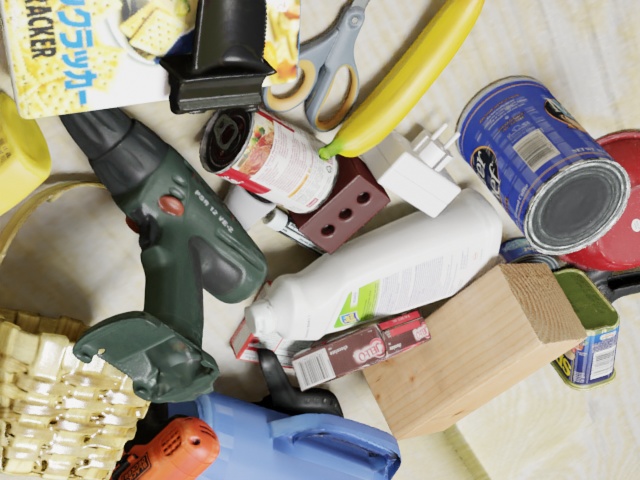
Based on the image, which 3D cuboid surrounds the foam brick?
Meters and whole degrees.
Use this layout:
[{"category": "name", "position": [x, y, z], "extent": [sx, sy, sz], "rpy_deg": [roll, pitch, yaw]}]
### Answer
[{"category": "foam brick", "position": [0.015, -0.037, 0.970], "extent": [0.078, 0.051, 0.053], "rpy_deg": [-43, 132, 13]}]

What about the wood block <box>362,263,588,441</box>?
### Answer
[{"category": "wood block", "position": [0.152, 0.115, 1.083], "extent": [0.090, 0.090, 0.206], "rpy_deg": [0, 147, -47]}]

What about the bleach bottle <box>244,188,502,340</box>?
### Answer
[{"category": "bleach bottle", "position": [0.048, 0.032, 1.009], "extent": [0.250, 0.068, 0.103], "rpy_deg": [-17, 136, -22]}]

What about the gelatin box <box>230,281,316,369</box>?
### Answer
[{"category": "gelatin box", "position": [-0.038, 0.086, 1.066], "extent": [0.073, 0.030, 0.089], "rpy_deg": [13, 124, -31]}]

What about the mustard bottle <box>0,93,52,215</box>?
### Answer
[{"category": "mustard bottle", "position": [-0.293, -0.023, 0.812], "extent": [0.192, 0.096, 0.058], "rpy_deg": [-38, 134, 9]}]

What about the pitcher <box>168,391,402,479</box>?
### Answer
[{"category": "pitcher", "position": [-0.046, 0.223, 1.051], "extent": [0.242, 0.145, 0.149], "rpy_deg": [29, 80, -37]}]

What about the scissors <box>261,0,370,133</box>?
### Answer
[{"category": "scissors", "position": [0.007, -0.176, 0.874], "extent": [0.096, 0.016, 0.202], "rpy_deg": [-4, 129, -22]}]

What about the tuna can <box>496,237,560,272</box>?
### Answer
[{"category": "tuna can", "position": [0.209, 0.039, 1.135], "extent": [0.086, 0.034, 0.086], "rpy_deg": [-12, 132, -15]}]

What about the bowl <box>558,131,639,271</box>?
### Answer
[{"category": "bowl", "position": [0.313, -0.027, 1.089], "extent": [0.162, 0.055, 0.162], "rpy_deg": [-6, 119, -11]}]

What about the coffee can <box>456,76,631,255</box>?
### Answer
[{"category": "coffee can", "position": [0.198, -0.069, 0.964], "extent": [0.102, 0.140, 0.103], "rpy_deg": [-13, 132, -15]}]

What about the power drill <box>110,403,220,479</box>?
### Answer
[{"category": "power drill", "position": [-0.183, 0.185, 0.975], "extent": [0.184, 0.188, 0.057], "rpy_deg": [-42, 133, 11]}]

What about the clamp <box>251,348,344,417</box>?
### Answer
[{"category": "clamp", "position": [-0.054, 0.183, 1.128], "extent": [0.165, 0.036, 0.209], "rpy_deg": [-30, 143, 25]}]

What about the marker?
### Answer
[{"category": "marker", "position": [-0.007, 0.001, 1.016], "extent": [0.020, 0.020, 0.121], "rpy_deg": [-46, 131, 16]}]

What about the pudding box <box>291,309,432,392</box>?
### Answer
[{"category": "pudding box", "position": [0.041, 0.108, 1.053], "extent": [0.114, 0.039, 0.089], "rpy_deg": [-24, 172, 34]}]

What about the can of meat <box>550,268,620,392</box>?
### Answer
[{"category": "can of meat", "position": [0.267, 0.092, 1.110], "extent": [0.057, 0.102, 0.084], "rpy_deg": [-15, 130, -12]}]

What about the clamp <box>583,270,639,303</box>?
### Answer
[{"category": "clamp", "position": [0.317, 0.052, 1.188], "extent": [0.172, 0.039, 0.120], "rpy_deg": [-42, 118, 14]}]

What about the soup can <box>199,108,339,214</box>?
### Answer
[{"category": "soup can", "position": [-0.042, -0.070, 0.906], "extent": [0.102, 0.068, 0.069], "rpy_deg": [25, 115, -38]}]

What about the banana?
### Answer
[{"category": "banana", "position": [0.076, -0.137, 0.908], "extent": [0.037, 0.069, 0.198], "rpy_deg": [41, 98, 0]}]
